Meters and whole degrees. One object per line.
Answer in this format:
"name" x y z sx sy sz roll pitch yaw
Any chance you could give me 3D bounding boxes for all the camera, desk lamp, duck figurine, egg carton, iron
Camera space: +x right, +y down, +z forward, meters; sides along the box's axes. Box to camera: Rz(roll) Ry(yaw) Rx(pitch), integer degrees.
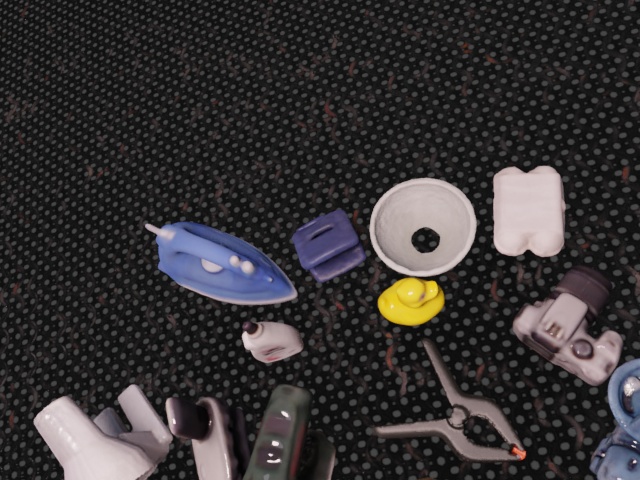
"camera" 0.366 0.110 0.806 0.142 0.101 0.137 35 81 24
"desk lamp" -0.316 0.312 0.851 0.118 0.214 0.202 -44 64 -4
"duck figurine" 0.138 0.087 0.886 0.104 0.086 0.077 -12 66 11
"egg carton" 0.326 -0.045 0.896 0.107 0.069 0.150 -1 69 15
"iron" -0.168 0.033 0.961 0.257 0.142 0.119 17 75 21

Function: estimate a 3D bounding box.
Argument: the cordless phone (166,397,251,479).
"cordless phone" -0.175 0.301 0.833 0.094 0.185 0.147 -24 65 6

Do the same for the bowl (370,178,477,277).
"bowl" 0.167 -0.011 0.923 0.167 0.075 0.167 -5 68 13

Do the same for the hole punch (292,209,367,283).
"hole punch" 0.009 0.003 0.952 0.108 0.091 0.101 -28 64 3

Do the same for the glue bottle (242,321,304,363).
"glue bottle" -0.083 0.150 0.874 0.078 0.173 0.037 -24 64 5

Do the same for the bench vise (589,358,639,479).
"bench vise" 0.407 0.230 0.681 0.121 0.220 0.207 9 72 19

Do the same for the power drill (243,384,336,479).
"power drill" -0.043 0.319 0.776 0.075 0.209 0.230 3 70 17
